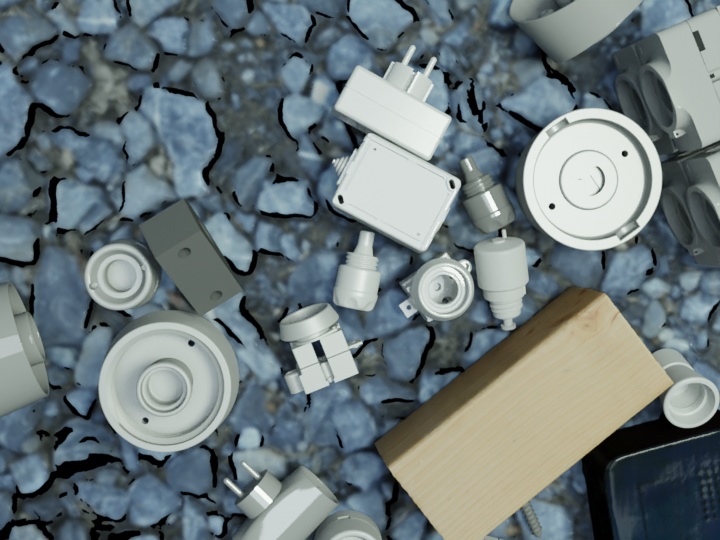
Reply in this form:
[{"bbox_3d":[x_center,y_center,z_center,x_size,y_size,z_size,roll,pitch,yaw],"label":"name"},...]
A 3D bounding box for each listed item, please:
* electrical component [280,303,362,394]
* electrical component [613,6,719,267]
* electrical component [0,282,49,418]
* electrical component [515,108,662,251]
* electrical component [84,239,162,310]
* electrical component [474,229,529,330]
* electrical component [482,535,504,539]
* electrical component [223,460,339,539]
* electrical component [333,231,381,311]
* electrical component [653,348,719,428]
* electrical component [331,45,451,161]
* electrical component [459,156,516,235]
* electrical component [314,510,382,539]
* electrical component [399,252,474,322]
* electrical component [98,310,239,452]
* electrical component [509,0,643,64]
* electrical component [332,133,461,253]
[{"bbox_3d":[-0.033,0.059,0.838,0.066,0.048,0.055,-22,102,-3],"label":"electrical component"},{"bbox_3d":[0.263,-0.095,0.826,0.060,0.105,0.186,-24,95,-3],"label":"electrical component"},{"bbox_3d":[-0.269,0.059,0.792,0.064,0.099,0.099,-19,94,-10],"label":"electrical component"},{"bbox_3d":[0.174,-0.070,0.841,0.108,0.060,0.108,0,93,-5],"label":"electrical component"},{"bbox_3d":[-0.181,0.004,0.820,0.055,0.047,0.055,0,93,-5],"label":"electrical component"},{"bbox_3d":[0.113,0.009,0.851,0.040,0.040,0.078,-11,108,-5],"label":"electrical component"},{"bbox_3d":[0.134,0.254,0.859,0.089,0.050,0.055,15,91,-6],"label":"electrical component"},{"bbox_3d":[-0.071,0.183,0.841,0.079,0.043,0.077,44,89,-6],"label":"electrical component"},{"bbox_3d":[0.000,0.000,0.843,0.035,0.035,0.061,11,89,-6],"label":"electrical component"},{"bbox_3d":[0.252,0.090,0.854,0.044,0.065,0.044,-2,112,-5],"label":"electrical component"},{"bbox_3d":[0.032,-0.136,0.832,0.083,0.047,0.075,28,90,-6],"label":"electrical component"},{"bbox_3d":[0.096,-0.060,0.848,0.035,0.035,0.061,-27,92,-3],"label":"electrical component"},{"bbox_3d":[-0.008,0.222,0.846,0.055,0.047,0.055,0,93,-5],"label":"electrical component"},{"bbox_3d":[0.062,0.014,0.838,0.066,0.055,0.048,-35,95,-3],"label":"electrical component"},{"bbox_3d":[-0.147,0.087,0.821,0.108,0.060,0.108,0,93,-5],"label":"electrical component"},{"bbox_3d":[0.168,-0.207,0.818,0.099,0.099,0.064,-43,102,-2],"label":"electrical component"},{"bbox_3d":[0.022,-0.061,0.832,0.096,0.061,0.061,28,90,2],"label":"electrical component"}]
